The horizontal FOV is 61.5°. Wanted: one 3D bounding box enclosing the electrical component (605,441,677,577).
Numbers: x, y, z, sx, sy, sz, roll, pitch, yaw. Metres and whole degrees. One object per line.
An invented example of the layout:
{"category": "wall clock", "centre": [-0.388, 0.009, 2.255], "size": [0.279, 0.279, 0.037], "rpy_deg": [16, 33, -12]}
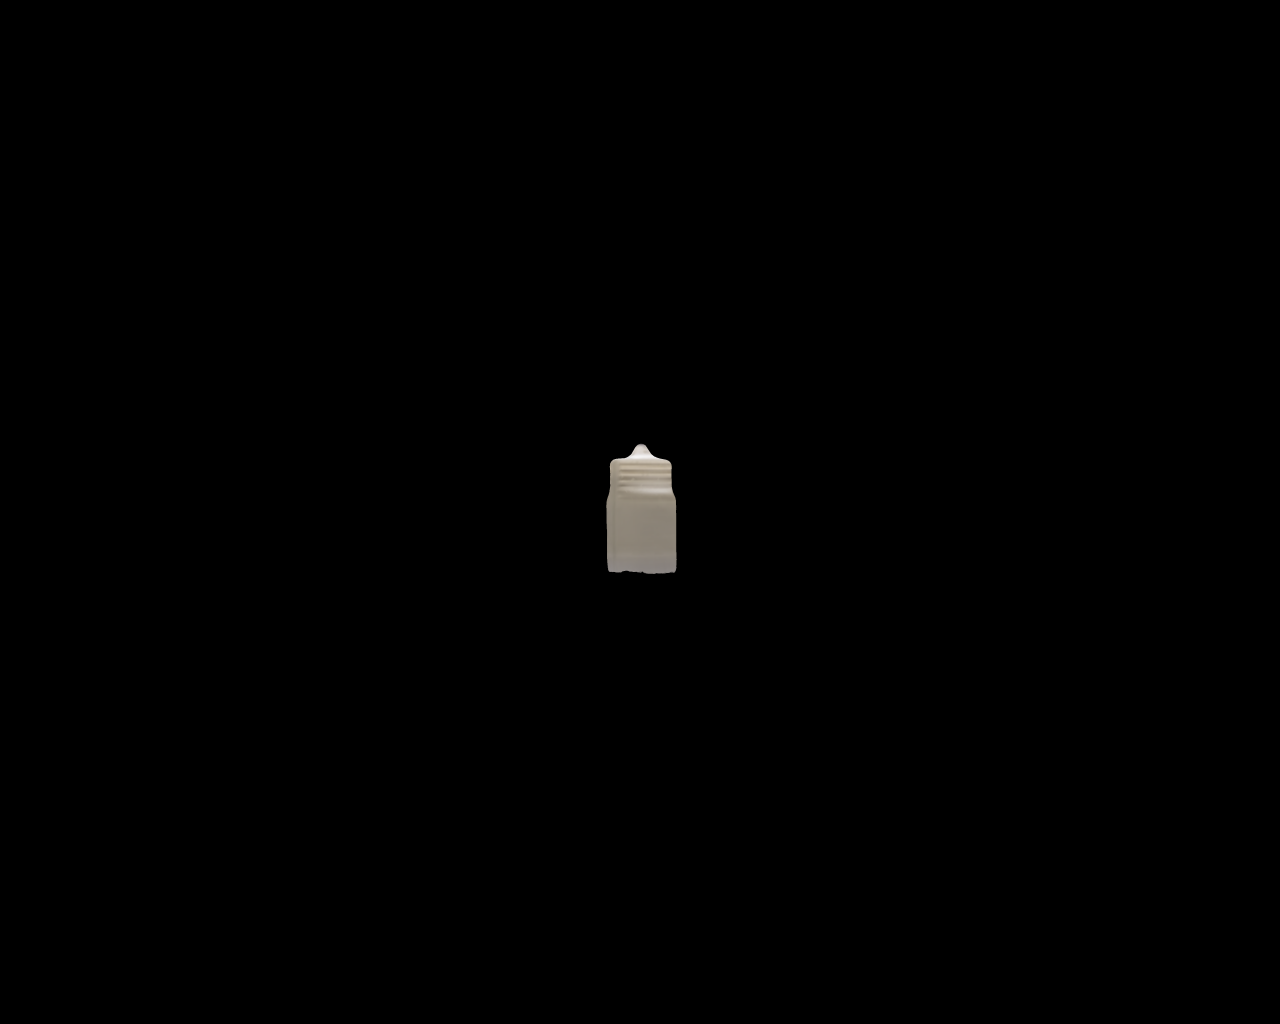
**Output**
{"category": "electrical component", "centre": [0.001, -0.003, 0.650], "size": [0.043, 0.081, 0.043], "rpy_deg": [0, 0, 0]}
